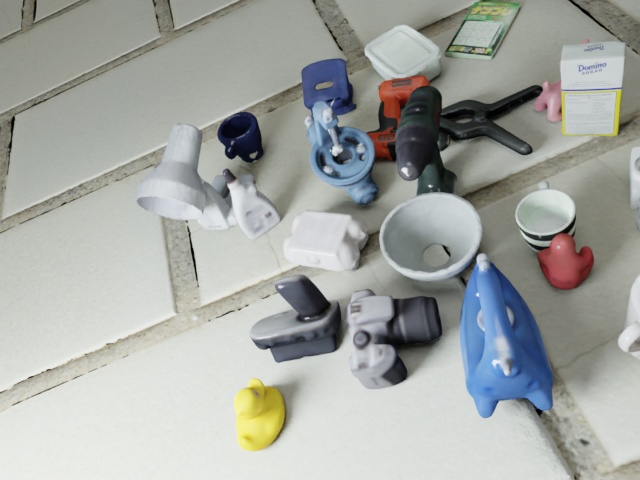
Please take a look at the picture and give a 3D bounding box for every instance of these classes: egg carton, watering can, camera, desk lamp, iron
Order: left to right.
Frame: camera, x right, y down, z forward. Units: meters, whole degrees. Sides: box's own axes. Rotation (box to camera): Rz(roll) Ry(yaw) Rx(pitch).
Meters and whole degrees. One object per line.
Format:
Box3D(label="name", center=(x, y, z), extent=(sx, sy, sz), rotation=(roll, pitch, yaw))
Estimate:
Box3D(label="desk lamp", center=(-0.241, -0.106, 1.110), extent=(0.117, 0.214, 0.203), rotation=(1, 56, 23))
Box3D(label="egg carton", center=(0.009, 0.004, 1.021), extent=(0.149, 0.070, 0.107), rotation=(7, 59, 26))
Box3D(label="camera", center=(0.112, 0.136, 0.862), extent=(0.136, 0.101, 0.143), rotation=(-11, 52, 15))
Box3D(label="iron", center=(0.244, 0.106, 0.803), extent=(0.118, 0.142, 0.258), rotation=(-13, 52, 14))
Box3D(label="watering can", center=(0.444, 0.073, 0.712), extent=(0.100, 0.195, 0.173), rotation=(24, 67, 34))

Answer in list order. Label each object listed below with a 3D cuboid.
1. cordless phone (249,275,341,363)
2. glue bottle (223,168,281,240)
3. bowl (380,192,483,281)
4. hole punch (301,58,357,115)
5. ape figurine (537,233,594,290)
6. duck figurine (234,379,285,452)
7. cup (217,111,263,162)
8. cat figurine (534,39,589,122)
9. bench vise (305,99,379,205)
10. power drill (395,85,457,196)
Box3D(label="cordless phone", center=(-0.053, 0.109, 0.894), extent=(0.147, 0.185, 0.094), rotation=(-18, 51, 10))
Box3D(label="glue bottle", center=(-0.138, -0.075, 1.071), extent=(0.078, 0.174, 0.037), rotation=(-35, 50, -5))
Box3D(label="bowl", center=(0.187, 0.006, 0.943), extent=(0.167, 0.075, 0.167), rotation=(-11, 52, 15))
Box3D(label="hole punch", center=(0.017, -0.330, 1.248), extent=(0.108, 0.091, 0.101), rotation=(-10, 53, 16))
Box3D(label="ape figurine", center=(0.361, 0.025, 0.847), extent=(0.077, 0.092, 0.076), rotation=(12, 61, 29))
Box3D(label="duck figurine", center=(-0.102, 0.261, 0.868), extent=(0.077, 0.086, 0.104), rotation=(2, 57, 24))
Box3D(label="cup", center=(-0.164, -0.202, 1.226), extent=(0.091, 0.095, 0.118), rotation=(0, 56, 22))
Box3D(label="cat figurine", center=(0.448, -0.297, 1.030), extent=(0.128, 0.118, 0.067), rotation=(-36, 50, -5))
Box3D(label="bench vise", center=(0.011, -0.180, 1.057), extent=(0.206, 0.220, 0.121), rotation=(32, 72, 36))
Box3D(label="power drill", center=(0.178, -0.137, 0.964), extent=(0.075, 0.209, 0.229), rotation=(-3, 55, 20))
